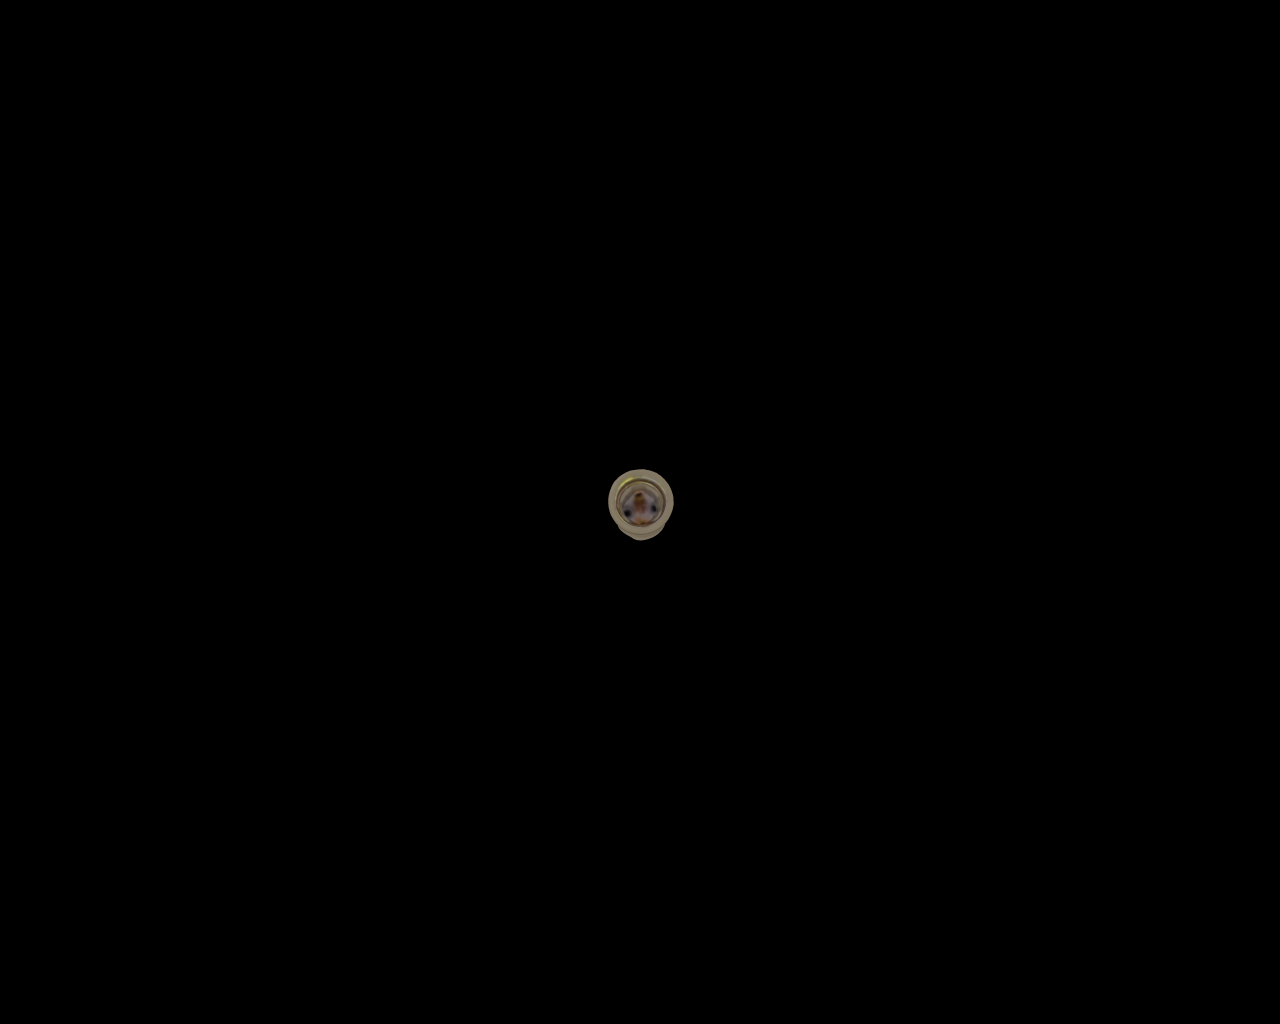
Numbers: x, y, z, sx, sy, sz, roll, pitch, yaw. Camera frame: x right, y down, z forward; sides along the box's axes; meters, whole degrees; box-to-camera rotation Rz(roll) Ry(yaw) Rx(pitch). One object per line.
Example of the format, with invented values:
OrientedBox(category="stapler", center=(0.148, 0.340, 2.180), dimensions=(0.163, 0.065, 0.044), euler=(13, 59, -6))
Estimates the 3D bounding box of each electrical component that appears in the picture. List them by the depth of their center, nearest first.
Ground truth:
OrientedBox(category="electrical component", center=(0.001, -0.003, 0.650), dimensions=(0.040, 0.040, 0.046), euler=(0, -12, 0))
